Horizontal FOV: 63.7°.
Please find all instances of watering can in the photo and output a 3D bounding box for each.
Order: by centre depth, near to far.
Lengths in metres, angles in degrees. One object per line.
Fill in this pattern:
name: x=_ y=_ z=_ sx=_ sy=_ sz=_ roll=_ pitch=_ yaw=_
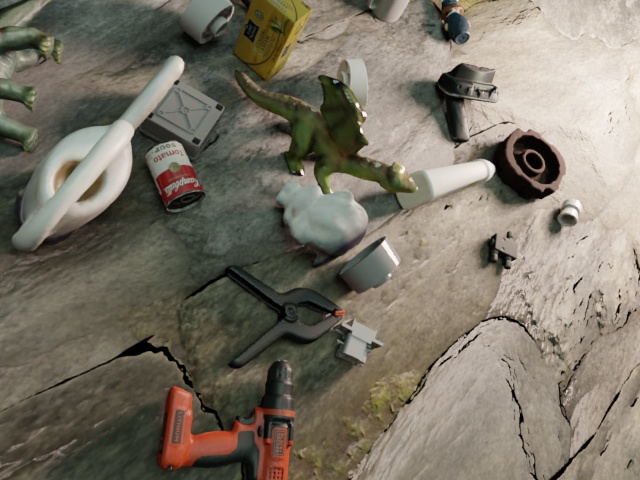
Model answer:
watering can: x=-0.321 y=-0.116 z=0.743 sx=0.103 sy=0.222 sz=0.355 roll=42 pitch=53 yaw=-24

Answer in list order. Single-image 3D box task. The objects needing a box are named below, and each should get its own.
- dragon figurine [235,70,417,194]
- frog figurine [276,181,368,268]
dragon figurine: x=0.006 y=-0.213 z=0.925 sx=0.410 sy=0.239 sz=0.124 roll=44 pitch=62 yaw=-2
frog figurine: x=0.003 y=-0.046 z=0.910 sx=0.138 sy=0.122 sz=0.159 roll=-35 pitch=95 yaw=-12
